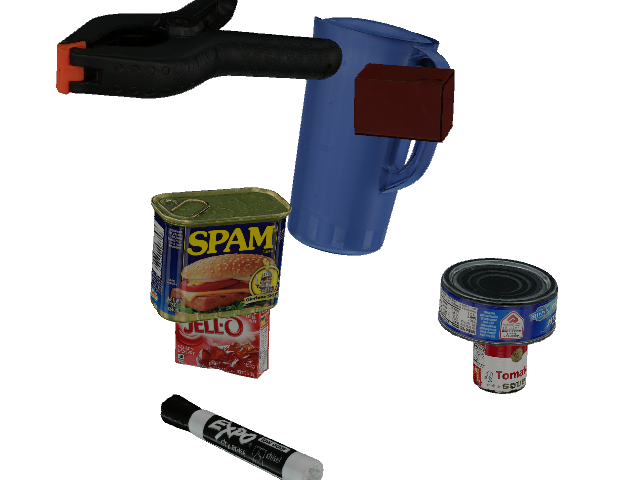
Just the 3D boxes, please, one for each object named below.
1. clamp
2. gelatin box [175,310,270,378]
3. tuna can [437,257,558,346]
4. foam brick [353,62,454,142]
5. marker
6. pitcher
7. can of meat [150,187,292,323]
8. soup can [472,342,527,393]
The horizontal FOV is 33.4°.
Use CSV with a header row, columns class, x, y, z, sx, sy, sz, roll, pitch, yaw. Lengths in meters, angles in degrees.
class,x,y,z,sx,sy,sz,roll,pitch,yaw
clamp,-0.085,-0.122,0.646,0.171,0.039,0.120,-10,31,-32
gelatin box,-0.092,0.084,0.995,0.089,0.073,0.030,9,17,19
tuna can,0.129,0.043,0.779,0.086,0.034,0.086,1,22,0
foam brick,0.071,-0.117,0.906,0.078,0.051,0.053,7,25,16
marker,-0.050,0.117,0.626,0.121,0.020,0.020,17,10,37
pitcher,0.045,-0.109,1.132,0.145,0.243,0.149,10,16,-4
can of meat,-0.077,0.011,0.804,0.101,0.084,0.057,-5,25,-27
soup can,0.225,0.132,1.336,0.068,0.102,0.068,-1,18,0
